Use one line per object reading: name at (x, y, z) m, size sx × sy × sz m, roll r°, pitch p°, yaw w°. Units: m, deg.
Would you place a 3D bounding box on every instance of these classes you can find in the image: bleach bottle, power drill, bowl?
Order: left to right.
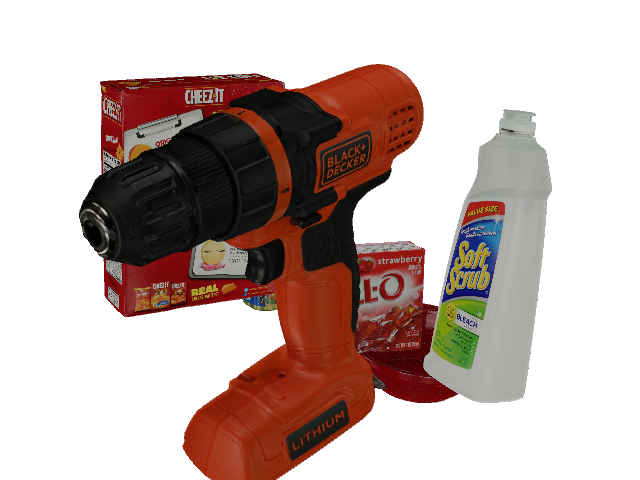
power drill at (-0.026, 0.023, 0.491) m, size 0.057 × 0.188 × 0.184 m, roll 30°, pitch 40°, yaw 35°
bowl at (0.104, 0.126, 1.136) m, size 0.162 × 0.055 × 0.162 m, roll 5°, pitch 24°, yaw -2°
bleach bottle at (0.153, 0.010, 0.943) m, size 0.068 × 0.251 × 0.103 m, roll 0°, pitch 14°, yaw -27°

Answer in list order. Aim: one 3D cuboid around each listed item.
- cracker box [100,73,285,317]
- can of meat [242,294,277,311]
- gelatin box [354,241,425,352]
cracker box at (-0.123, -0.047, 1.016) m, size 0.163 × 0.214 × 0.072 m, roll -8°, pitch 20°, yaw -30°
can of meat at (-0.044, 0.029, 1.239) m, size 0.101 × 0.084 × 0.058 m, roll -11°, pitch 20°, yaw -35°
gelatin box at (0.026, 0.041, 0.736) m, size 0.089 × 0.073 × 0.030 m, roll -4°, pitch 15°, yaw -18°
